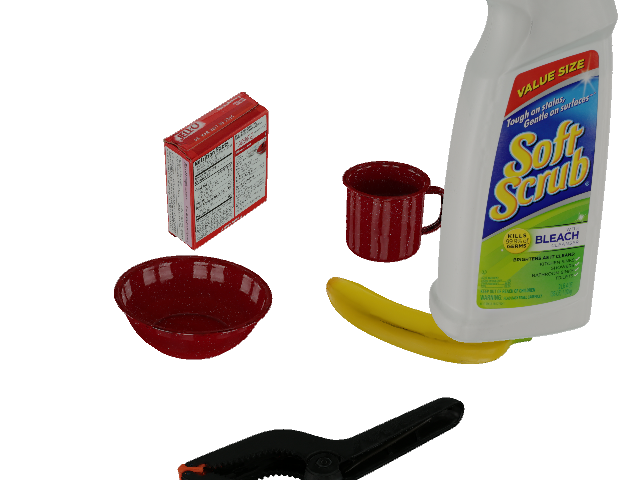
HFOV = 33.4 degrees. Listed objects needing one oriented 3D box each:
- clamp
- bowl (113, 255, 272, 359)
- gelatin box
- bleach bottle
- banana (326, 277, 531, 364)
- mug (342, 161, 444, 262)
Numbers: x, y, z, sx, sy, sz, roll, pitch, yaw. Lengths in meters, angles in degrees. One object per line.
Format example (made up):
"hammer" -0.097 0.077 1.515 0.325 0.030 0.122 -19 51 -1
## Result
"clamp" 0.009 0.161 0.740 0.210 0.036 0.164 2 29 9
"bowl" -0.132 0.076 1.103 0.162 0.055 0.162 5 27 -3
"gelatin box" -0.071 -0.047 0.729 0.030 0.089 0.073 35 53 26
"bleach bottle" 0.117 -0.065 0.622 0.102 0.251 0.068 -6 27 -7
"banana" 0.080 0.072 0.930 0.198 0.037 0.069 16 14 26
"mug" 0.081 -0.030 1.145 0.117 0.081 0.093 -5 29 -10
